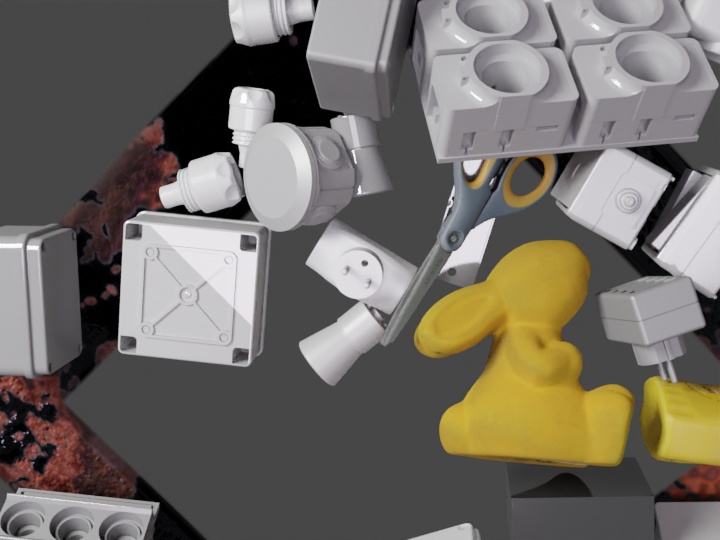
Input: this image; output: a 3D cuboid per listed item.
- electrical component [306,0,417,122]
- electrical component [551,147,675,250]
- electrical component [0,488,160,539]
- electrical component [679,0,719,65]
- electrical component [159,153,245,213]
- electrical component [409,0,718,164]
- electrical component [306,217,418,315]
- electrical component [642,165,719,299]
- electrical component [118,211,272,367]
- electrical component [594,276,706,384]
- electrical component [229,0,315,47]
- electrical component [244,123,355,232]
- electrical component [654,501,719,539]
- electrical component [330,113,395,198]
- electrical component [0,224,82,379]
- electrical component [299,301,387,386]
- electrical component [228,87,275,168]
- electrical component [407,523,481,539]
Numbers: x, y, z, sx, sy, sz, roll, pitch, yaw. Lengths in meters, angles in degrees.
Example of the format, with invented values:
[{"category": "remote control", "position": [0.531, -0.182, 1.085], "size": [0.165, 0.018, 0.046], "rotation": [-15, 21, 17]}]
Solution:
[{"category": "electrical component", "position": [0.003, -0.175, 0.760], "size": [0.056, 0.108, 0.108], "rotation": [11, 80, 5]}, {"category": "electrical component", "position": [0.182, -0.059, 0.785], "size": [0.061, 0.096, 0.061], "rotation": [29, 101, -1]}, {"category": "electrical component", "position": [-0.233, 0.226, 0.885], "size": [0.121, 0.078, 0.063], "rotation": [5, 130, 4]}, {"category": "electrical component", "position": [0.278, -0.177, 0.778], "size": [0.095, 0.053, 0.059], "rotation": [25, 101, 0]}, {"category": "electrical component", "position": [-0.124, -0.065, 0.837], "size": [0.062, 0.043, 0.043], "rotation": [-16, 98, 8]}, {"category": "electrical component", "position": [0.137, -0.141, 0.744], "size": [0.186, 0.060, 0.105], "rotation": [-6, 56, -8]}, {"category": "electrical component", "position": [0.000, 0.000, 0.820], "size": [0.077, 0.079, 0.043], "rotation": [31, 101, -1]}, {"category": "electrical component", "position": [0.259, -0.037, 0.801], "size": [0.061, 0.061, 0.096], "rotation": [33, 101, -1]}, {"category": "electrical component", "position": [-0.129, 0.014, 0.845], "size": [0.109, 0.056, 0.108], "rotation": [6, 101, 4]}, {"category": "electrical component", "position": [0.217, 0.047, 0.791], "size": [0.047, 0.083, 0.075], "rotation": [-18, 91, -6]}, {"category": "electrical component", "position": [-0.065, -0.193, 0.809], "size": [0.062, 0.043, 0.043], "rotation": [-7, 100, 5]}, {"category": "electrical component", "position": [-0.047, -0.070, 0.808], "size": [0.080, 0.051, 0.080], "rotation": [9, 103, 46]}, {"category": "electrical component", "position": [0.276, 0.227, 0.829], "size": [0.100, 0.099, 0.048], "rotation": [-2, 124, 5]}, {"category": "electrical component", "position": [0.000, -0.090, 0.824], "size": [0.044, 0.044, 0.065], "rotation": [-10, 94, 7]}, {"category": "electrical component", "position": [-0.261, 0.023, 0.847], "size": [0.057, 0.078, 0.113], "rotation": [1, 100, 8]}, {"category": "electrical component", "position": [-0.010, 0.055, 0.851], "size": [0.065, 0.044, 0.044], "rotation": [-39, 95, 5]}, {"category": "electrical component", "position": [-0.085, -0.109, 0.831], "size": [0.035, 0.035, 0.061], "rotation": [8, 103, 3]}, {"category": "electrical component", "position": [0.049, 0.259, 0.848], "size": [0.109, 0.108, 0.056], "rotation": [-18, 101, 8]}]
